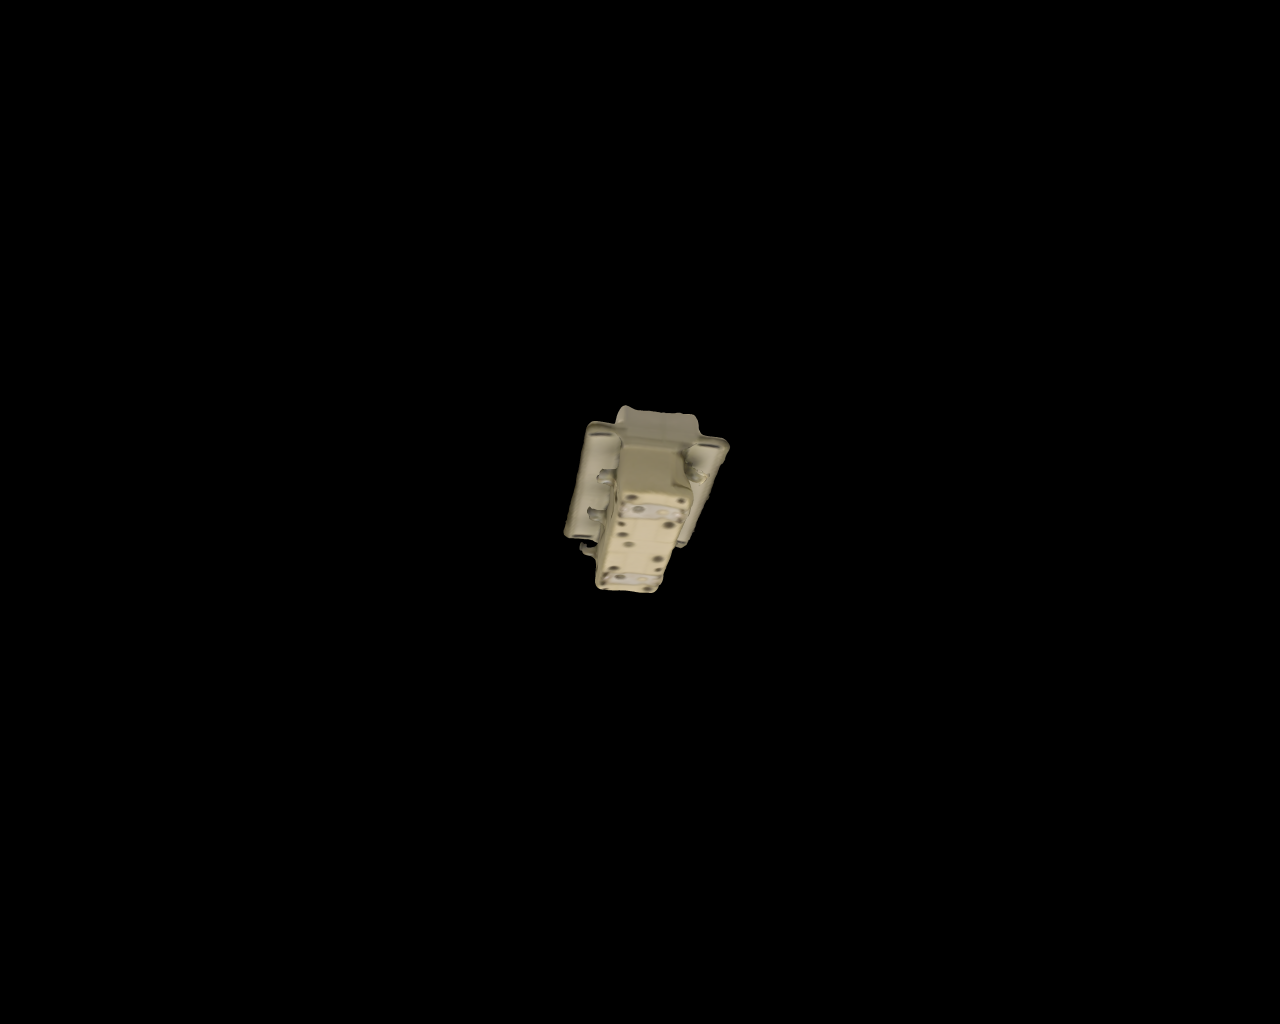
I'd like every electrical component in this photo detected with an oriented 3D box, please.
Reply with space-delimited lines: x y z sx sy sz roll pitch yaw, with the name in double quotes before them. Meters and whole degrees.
"electrical component" 0.001 -0.003 0.650 0.079 0.063 0.121 6 -32 -9
